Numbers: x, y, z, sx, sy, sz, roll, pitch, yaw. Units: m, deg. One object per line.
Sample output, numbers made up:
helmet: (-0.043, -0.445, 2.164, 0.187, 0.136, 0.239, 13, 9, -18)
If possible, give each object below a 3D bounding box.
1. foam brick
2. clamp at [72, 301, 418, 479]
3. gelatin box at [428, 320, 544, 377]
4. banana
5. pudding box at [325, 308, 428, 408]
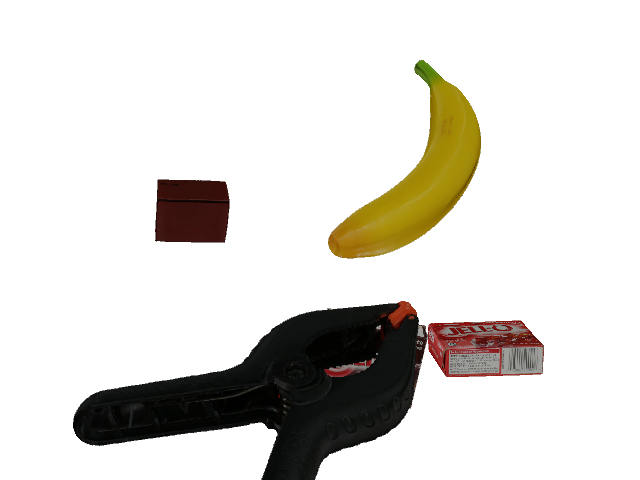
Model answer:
foam brick: (-0.140, -0.032, 1.159, 0.078, 0.051, 0.053, 1, 27, -8)
clamp: (-0.009, 0.080, 0.477, 0.171, 0.039, 0.120, -23, 48, -29)
gelatin box: (0.145, 0.094, 0.945, 0.089, 0.030, 0.073, -1, 13, -4)
banana: (0.068, -0.048, 0.730, 0.070, 0.197, 0.037, 18, -42, 10)
pudding box: (0.053, 0.128, 1.163, 0.113, 0.090, 0.039, 9, 24, -4)
